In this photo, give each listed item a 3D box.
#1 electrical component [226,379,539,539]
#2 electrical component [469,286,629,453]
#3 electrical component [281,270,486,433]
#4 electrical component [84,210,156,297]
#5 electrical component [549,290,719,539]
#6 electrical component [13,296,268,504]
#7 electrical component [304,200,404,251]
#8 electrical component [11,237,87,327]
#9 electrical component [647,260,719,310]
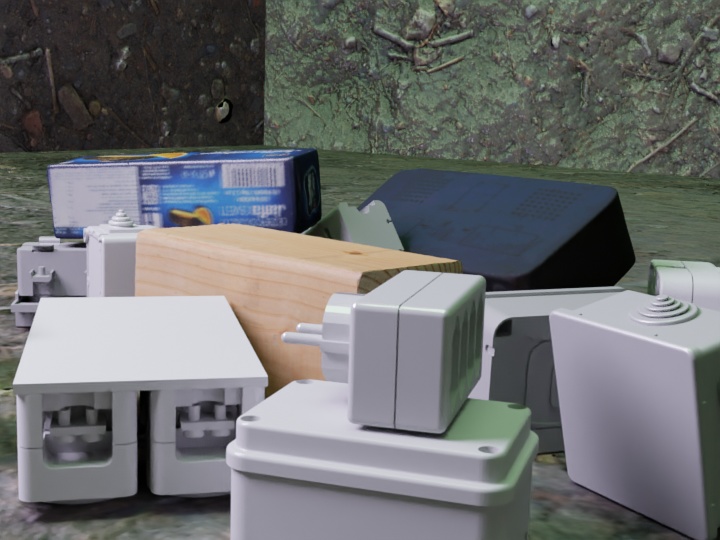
[{"bbox_3d":[0.010,0.085,0.433,0.113,0.057,0.078,5,10,18],"label":"electrical component"},{"bbox_3d":[0.106,0.052,0.584,0.113,0.078,0.057,-2,13,-20],"label":"electrical component"},{"bbox_3d":[0.007,0.029,0.439,0.076,0.047,0.083,4,10,15],"label":"electrical component"},{"bbox_3d":[-0.159,0.005,0.760,0.061,0.096,0.062,-2,10,-24],"label":"electrical component"},{"bbox_3d":[0.136,0.060,0.482,0.048,0.099,0.100,-18,17,-27],"label":"electrical component"},{"bbox_3d":[-0.113,0.061,0.546,0.105,0.060,0.186,0,10,-13],"label":"electrical component"},{"bbox_3d":[0.000,0.000,0.824,0.050,0.089,0.056,-7,-22,-44],"label":"electrical component"},{"bbox_3d":[-0.201,0.009,0.834,0.121,0.063,0.078,0,10,-8],"label":"electrical component"},{"bbox_3d":[0.262,0.025,0.849,0.059,0.053,0.095,3,10,9],"label":"electrical component"}]
